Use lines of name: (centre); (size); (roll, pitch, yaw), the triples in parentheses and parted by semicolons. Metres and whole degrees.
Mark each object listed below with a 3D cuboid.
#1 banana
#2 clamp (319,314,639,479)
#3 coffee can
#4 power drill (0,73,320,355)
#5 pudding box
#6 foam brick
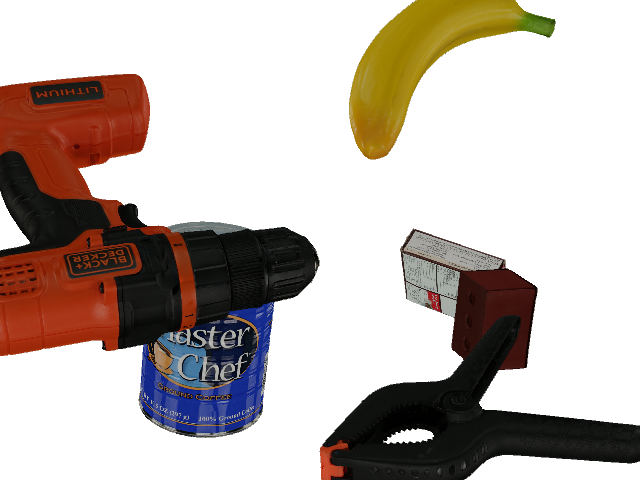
banana: (0.068, -0.116, 0.651); (0.070, 0.037, 0.197); (33, 51, 25)
clamp: (0.093, 0.116, 0.728); (0.209, 0.036, 0.165); (-11, 30, -14)
coffee can: (-0.089, 0.069, 0.846); (0.103, 0.140, 0.103); (6, 24, -3)
power drill: (-0.112, -0.021, 0.601); (0.184, 0.057, 0.188); (-8, 43, -20)
pudding box: (0.146, 0.043, 1.166); (0.114, 0.039, 0.090); (18, -36, 24)
foam brick: (0.152, 0.069, 0.942); (0.051, 0.078, 0.053); (-3, 19, -21)
